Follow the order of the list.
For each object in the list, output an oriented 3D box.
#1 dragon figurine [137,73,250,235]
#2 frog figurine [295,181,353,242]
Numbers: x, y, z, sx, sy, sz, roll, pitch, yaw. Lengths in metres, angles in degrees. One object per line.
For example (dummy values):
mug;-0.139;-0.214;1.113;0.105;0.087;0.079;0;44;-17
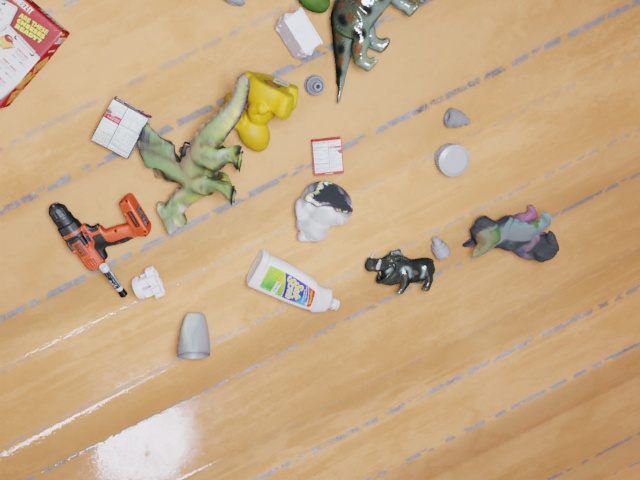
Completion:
dragon figurine;-0.290;-0.189;1.140;0.243;0.402;0.125;12;27;-1
frog figurine;0.004;-0.064;1.275;0.137;0.125;0.156;2;-35;-18
